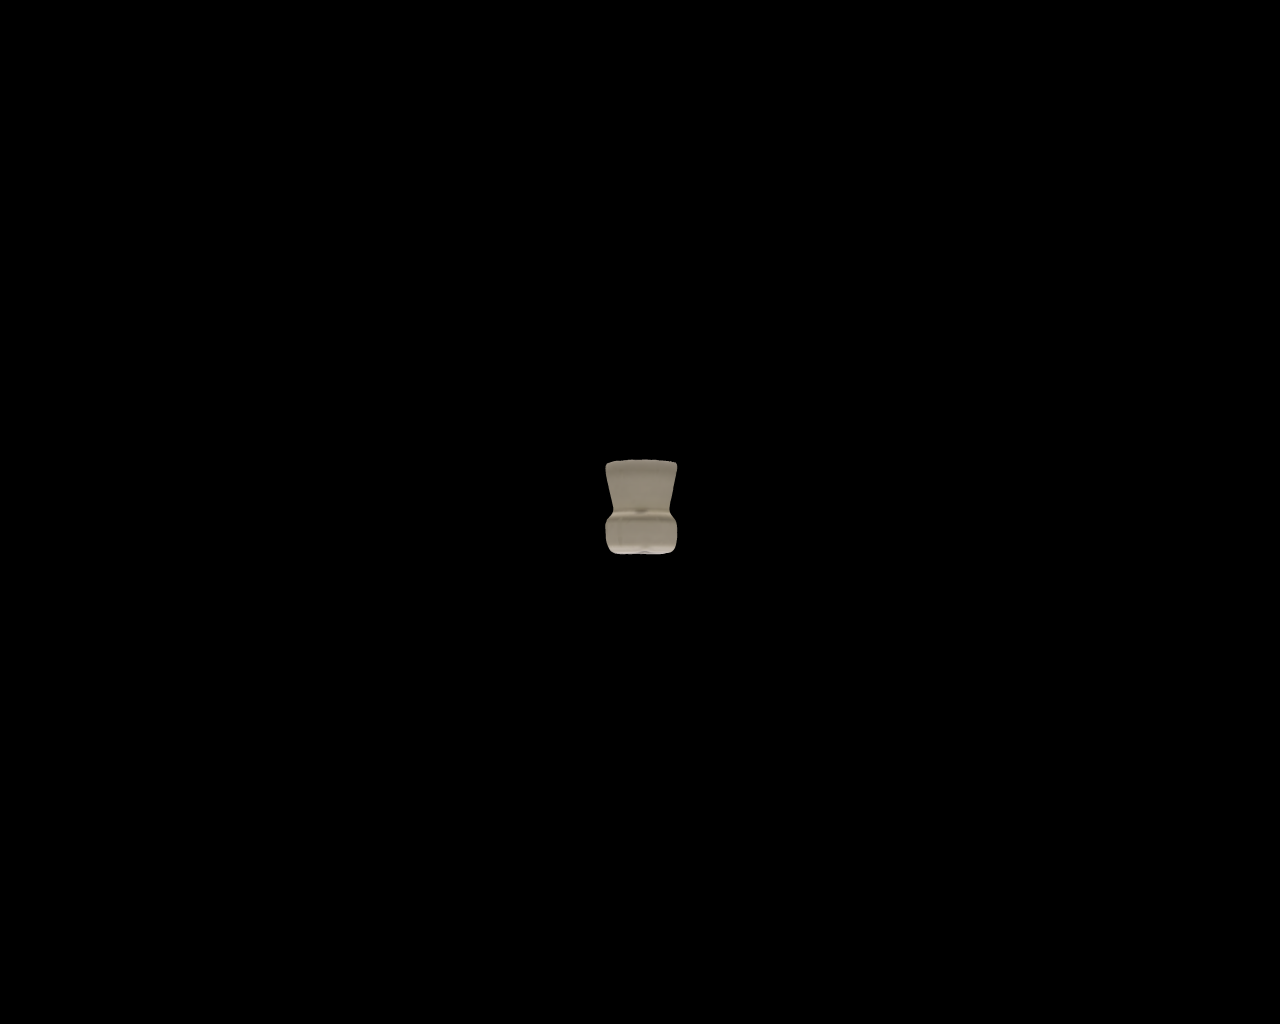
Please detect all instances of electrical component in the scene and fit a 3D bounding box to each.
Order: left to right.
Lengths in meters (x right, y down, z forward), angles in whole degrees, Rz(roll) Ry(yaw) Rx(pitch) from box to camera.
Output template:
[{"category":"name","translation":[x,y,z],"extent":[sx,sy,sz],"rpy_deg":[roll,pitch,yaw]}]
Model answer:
[{"category":"electrical component","translation":[0.001,-0.003,0.650],"extent":[0.045,0.055,0.045],"rpy_deg":[0,-4,0]}]
